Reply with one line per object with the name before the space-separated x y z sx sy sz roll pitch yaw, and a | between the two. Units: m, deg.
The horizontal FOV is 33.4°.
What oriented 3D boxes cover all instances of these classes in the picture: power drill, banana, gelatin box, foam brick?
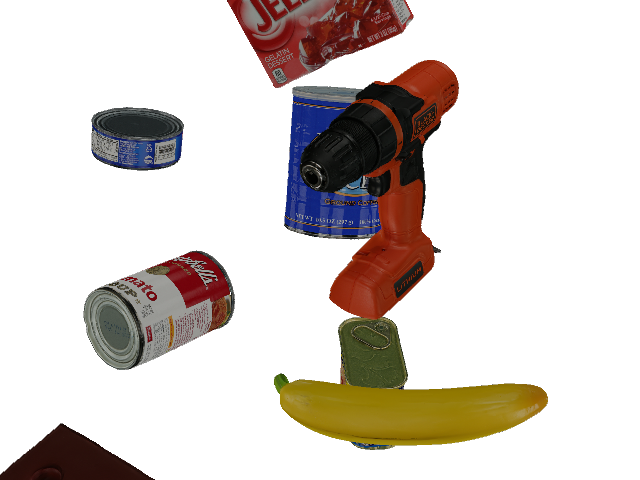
power drill | 0.046 -0.032 0.844 0.057 0.188 0.184 25 42 28
banana | 0.054 0.112 0.731 0.198 0.037 0.069 3 30 14
gelatin box | -0.004 -0.135 0.594 0.089 0.073 0.030 -19 21 29
foam brick | -0.096 0.126 0.450 0.078 0.051 0.052 22 45 29

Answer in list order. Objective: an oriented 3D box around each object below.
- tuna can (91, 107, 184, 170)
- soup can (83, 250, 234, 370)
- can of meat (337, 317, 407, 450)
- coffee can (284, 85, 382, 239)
tuna can | -0.173 -0.096 1.005 0.086 0.034 0.086 6 24 -3
soup can | -0.127 0.054 0.842 0.069 0.068 0.102 0 15 41
can of meat | 0.048 0.137 1.022 0.057 0.084 0.102 -4 36 -4
coffee can | 0.018 -0.080 1.074 0.103 0.140 0.103 4 12 -1
